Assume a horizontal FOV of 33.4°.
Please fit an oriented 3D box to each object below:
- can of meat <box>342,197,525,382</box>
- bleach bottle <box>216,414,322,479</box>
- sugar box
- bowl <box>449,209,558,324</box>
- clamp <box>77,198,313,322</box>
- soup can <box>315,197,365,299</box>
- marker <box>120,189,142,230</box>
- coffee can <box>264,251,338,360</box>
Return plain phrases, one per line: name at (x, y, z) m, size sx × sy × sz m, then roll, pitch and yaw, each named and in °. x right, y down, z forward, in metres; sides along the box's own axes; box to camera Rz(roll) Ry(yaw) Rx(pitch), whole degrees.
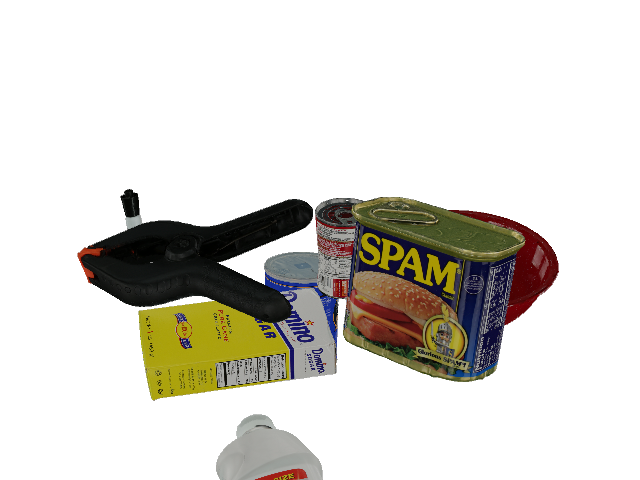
can of meat at (0.063, 0.028, 0.636) m, size 0.102 × 0.084 × 0.057 m, roll 20°, pitch 23°, yaw 35°
bleach bottle at (-0.036, 0.210, 0.722) m, size 0.102 × 0.068 × 0.251 m, roll -8°, pitch 32°, yaw -8°
sugar box at (-0.080, 0.095, 1.010) m, size 0.176 × 0.048 × 0.093 m, roll -10°, pitch 35°, yaw -9°
bowl at (0.125, 0.035, 0.944) m, size 0.162 × 0.055 × 0.162 m, roll 1°, pitch 32°, yaw -1°
clamp at (-0.086, 0.009, 0.772) m, size 0.172 × 0.039 × 0.120 m, roll 5°, pitch 35°, yaw 17°
soup can at (0.028, 0.010, 1.251) m, size 0.068 × 0.102 × 0.068 m, roll -1°, pitch 28°, yaw 0°
marker at (-0.200, 0.002, 1.168) m, size 0.020 × 0.121 × 0.020 m, roll -6°, pitch 22°, yaw 2°
coffee can at (-0.026, 0.098, 1.455) m, size 0.103 × 0.140 × 0.103 m, roll 1°, pitch 19°, yaw -1°
